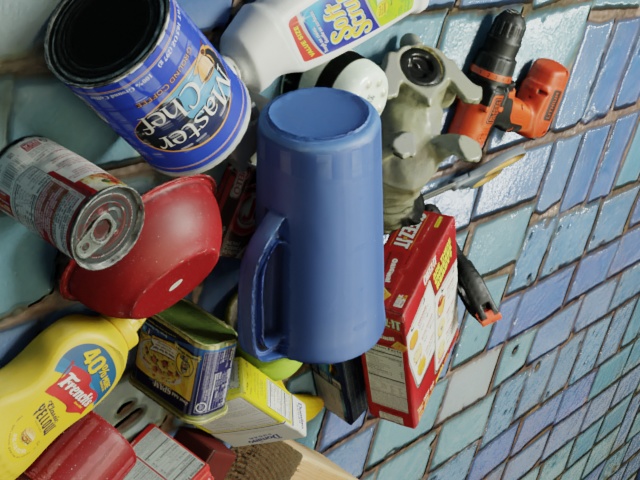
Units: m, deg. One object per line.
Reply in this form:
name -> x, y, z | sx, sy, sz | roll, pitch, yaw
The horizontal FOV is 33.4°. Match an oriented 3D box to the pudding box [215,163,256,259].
pudding box -> -0.060, -0.027, 1.052 | 0.113, 0.039, 0.090 | 7, 109, -57

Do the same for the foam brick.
foam brick -> -0.138, 0.249, 1.156 | 0.078, 0.053, 0.051 | -60, 149, 1

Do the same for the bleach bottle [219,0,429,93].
bleach bottle -> -0.004, -0.201, 0.971 | 0.250, 0.068, 0.102 | -40, 143, -27

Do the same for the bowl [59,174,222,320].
bowl -> -0.137, 0.018, 0.901 | 0.162, 0.055, 0.162 | -37, 167, -11

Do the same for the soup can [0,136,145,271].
soup can -> -0.190, -0.029, 0.797 | 0.068, 0.102, 0.068 | -36, 141, -35

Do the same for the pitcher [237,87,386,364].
pitcher -> -0.007, -0.008, 0.981 | 0.145, 0.149, 0.243 | -3, 127, -3

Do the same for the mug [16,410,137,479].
mug -> -0.224, 0.208, 0.973 | 0.081, 0.093, 0.117 | -49, 179, -27

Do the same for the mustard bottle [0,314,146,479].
mustard bottle -> -0.224, 0.120, 0.915 | 0.191, 0.058, 0.096 | -42, 142, -29

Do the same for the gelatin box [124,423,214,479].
gelatin box -> -0.163, 0.237, 1.072 | 0.073, 0.089, 0.030 | -44, 145, -26

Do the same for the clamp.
clamp -> 0.174, 0.033, 1.346 | 0.039, 0.172, 0.120 | -32, 134, -2

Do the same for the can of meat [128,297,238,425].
can of meat -> -0.128, 0.111, 1.008 | 0.057, 0.102, 0.084 | -16, 126, -49

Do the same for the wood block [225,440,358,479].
wood block -> -0.035, 0.301, 1.315 | 0.091, 0.090, 0.206 | -58, 149, -7

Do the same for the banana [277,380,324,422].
banana -> -0.041, 0.182, 1.257 | 0.069, 0.037, 0.197 | -50, 148, -15

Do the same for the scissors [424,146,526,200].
scissors -> 0.178, -0.069, 1.381 | 0.201, 0.016, 0.096 | -27, 169, -16

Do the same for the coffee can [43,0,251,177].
coffee can -> -0.127, -0.124, 0.811 | 0.103, 0.103, 0.140 | -56, 149, -8

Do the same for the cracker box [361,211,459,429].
cracker box -> 0.106, 0.093, 1.270 | 0.214, 0.072, 0.164 | 80, 32, -44

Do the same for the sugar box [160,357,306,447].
sugar box -> -0.088, 0.174, 1.128 | 0.176, 0.093, 0.048 | 47, 36, -60

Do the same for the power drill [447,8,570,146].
power drill -> 0.242, -0.195, 1.342 | 0.187, 0.057, 0.184 | -6, 124, -51
